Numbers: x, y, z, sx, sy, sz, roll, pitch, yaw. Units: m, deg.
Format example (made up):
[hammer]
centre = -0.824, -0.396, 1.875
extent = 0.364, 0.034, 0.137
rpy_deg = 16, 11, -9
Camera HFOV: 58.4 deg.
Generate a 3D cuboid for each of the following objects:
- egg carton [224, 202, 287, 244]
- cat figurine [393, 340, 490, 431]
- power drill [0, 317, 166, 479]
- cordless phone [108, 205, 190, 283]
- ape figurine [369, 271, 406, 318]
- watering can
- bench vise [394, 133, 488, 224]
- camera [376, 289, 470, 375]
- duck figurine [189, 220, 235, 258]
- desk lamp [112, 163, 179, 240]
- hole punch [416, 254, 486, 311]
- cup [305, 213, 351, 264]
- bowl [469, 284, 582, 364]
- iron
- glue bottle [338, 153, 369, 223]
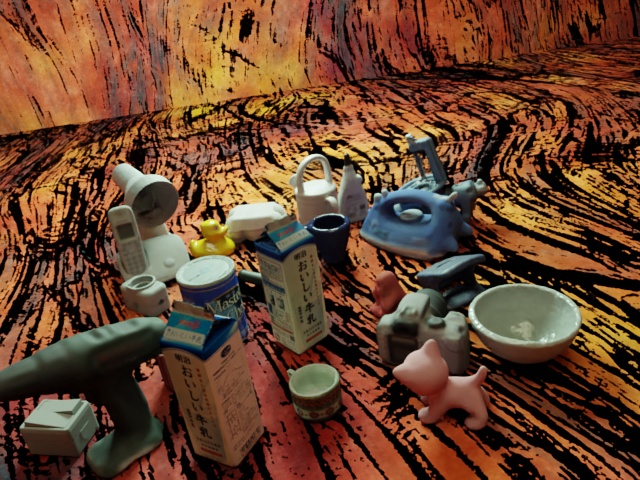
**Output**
[egg carton]
centre = -0.155, -0.043, 1.396
extent = 0.150, 0.069, 0.107
rpy_deg = -6, 27, 3
[cat figurine]
centre = 0.168, 0.193, 0.788
extent = 0.127, 0.118, 0.067
rpy_deg = 0, 28, 16
[power drill]
centre = -0.296, 0.212, 0.776
extent = 0.075, 0.209, 0.230
rpy_deg = 17, 36, 41
[cordless phone]
centre = -0.369, 0.006, 1.230
extent = 0.148, 0.185, 0.093
rpy_deg = -20, 29, -22
[ape figurine]
centre = 0.120, 0.096, 1.021
extent = 0.076, 0.092, 0.078
rpy_deg = -1, 27, 13
[watering can]
centre = -0.015, -0.108, 1.347
extent = 0.172, 0.194, 0.101
rpy_deg = 11, 33, 33
[bench vise]
centre = 0.268, -0.143, 1.309
extent = 0.207, 0.220, 0.121
rpy_deg = -8, 27, -1
[camera]
centre = 0.176, 0.132, 0.926
extent = 0.142, 0.101, 0.137
rpy_deg = 6, 30, 25
[duck figurine]
centre = -0.255, -0.005, 1.331
extent = 0.104, 0.086, 0.077
rpy_deg = -9, 27, -2
[desk lamp]
centre = -0.419, -0.070, 1.361
extent = 0.118, 0.214, 0.202
rpy_deg = -28, 33, -34
[hole punch]
centre = 0.238, 0.064, 1.053
extent = 0.109, 0.091, 0.100
rpy_deg = -21, 30, -25
[cup]
centre = 0.011, 0.004, 1.229
extent = 0.118, 0.095, 0.091
rpy_deg = -9, 27, -3
[bowl]
centre = 0.318, 0.141, 0.896
extent = 0.167, 0.075, 0.167
rpy_deg = -6, 27, 3
[iron]
centre = 0.190, -0.051, 1.237
extent = 0.257, 0.142, 0.119
rpy_deg = 11, 32, 32
[glue bottle]
centre = 0.075, -0.127, 1.382
extent = 0.078, 0.173, 0.037
rpy_deg = -14, 27, -12
